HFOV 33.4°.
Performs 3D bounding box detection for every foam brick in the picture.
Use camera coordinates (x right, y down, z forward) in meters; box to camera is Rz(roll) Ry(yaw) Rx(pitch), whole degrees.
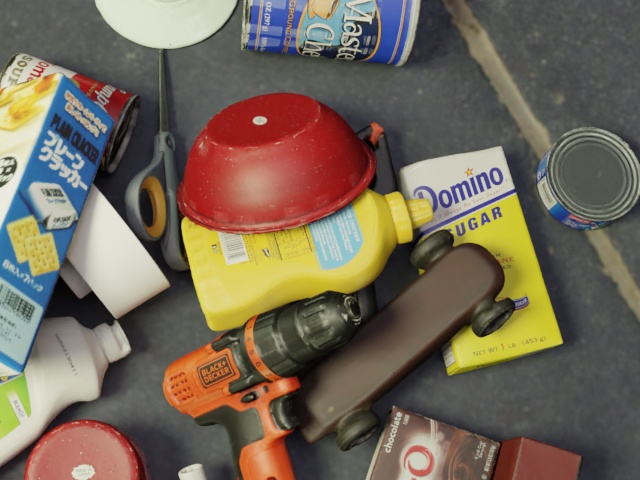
[{"bbox_3d":[0.161,0.187,0.827,0.053,0.078,0.051,18,72,-5],"label":"foam brick"}]

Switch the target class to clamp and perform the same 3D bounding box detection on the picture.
[{"bbox_3d":[0.023,-0.012,0.885,0.120,0.039,0.171,33,79,-5],"label":"clamp"}]

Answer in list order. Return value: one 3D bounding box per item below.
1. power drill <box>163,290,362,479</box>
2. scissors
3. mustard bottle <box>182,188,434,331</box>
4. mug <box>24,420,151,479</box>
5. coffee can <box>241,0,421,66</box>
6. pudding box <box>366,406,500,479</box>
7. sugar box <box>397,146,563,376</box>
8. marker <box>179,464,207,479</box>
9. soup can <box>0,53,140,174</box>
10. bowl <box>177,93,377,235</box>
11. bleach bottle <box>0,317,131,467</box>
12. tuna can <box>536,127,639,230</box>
[{"bbox_3d":[-0.018,0.144,0.779,0.057,0.185,0.188,-10,75,-54],"label":"power drill"},{"bbox_3d":[-0.135,-0.074,0.860,0.016,0.096,0.202,-16,78,21],"label":"scissors"},{"bbox_3d":[-0.005,0.001,0.828,0.191,0.058,0.096,-16,56,-4],"label":"mustard bottle"},{"bbox_3d":[-0.164,0.185,0.779,0.093,0.081,0.117,-34,82,-16],"label":"mug"},{"bbox_3d":[0.007,-0.205,0.903,0.140,0.103,0.103,4,74,-7],"label":"coffee can"},{"bbox_3d":[0.080,0.198,0.832,0.090,0.039,0.113,20,72,-1],"label":"pudding box"},{"bbox_3d":[0.129,0.015,0.888,0.093,0.048,0.176,-12,78,-11],"label":"sugar box"},{"bbox_3d":[-0.078,0.226,0.794,0.020,0.020,0.121,-19,96,-13],"label":"marker"},{"bbox_3d":[-0.205,-0.103,0.862,0.102,0.068,0.068,21,72,-1],"label":"soup can"},{"bbox_3d":[-0.039,-0.071,0.834,0.162,0.055,0.162,-9,32,6],"label":"bowl"},{"bbox_3d":[-0.255,0.135,0.791,0.250,0.068,0.102,-26,92,-18],"label":"bleach bottle"},{"bbox_3d":[0.233,-0.052,0.927,0.086,0.034,0.086,2,74,-8],"label":"tuna can"}]
